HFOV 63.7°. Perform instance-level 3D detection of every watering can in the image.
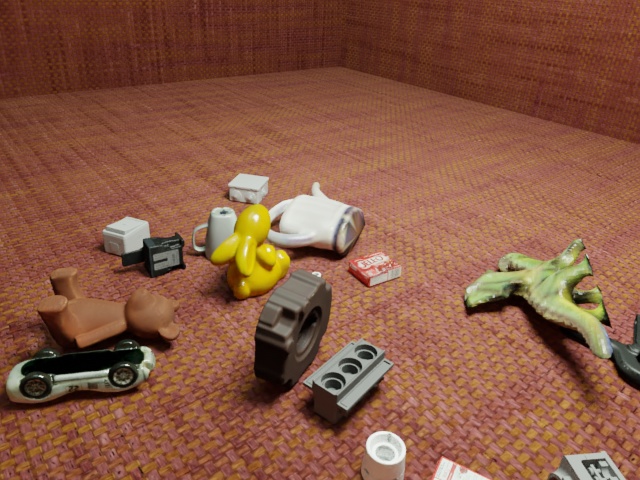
[{"bbox_3d":[0.004,-0.062,1.228,0.225,0.102,0.354,14,30,18],"label":"watering can"}]

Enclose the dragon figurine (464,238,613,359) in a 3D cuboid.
[{"bbox_3d":[0.393,0.106,0.961,0.241,0.121,0.416,-13,14,27],"label":"dragon figurine"}]
